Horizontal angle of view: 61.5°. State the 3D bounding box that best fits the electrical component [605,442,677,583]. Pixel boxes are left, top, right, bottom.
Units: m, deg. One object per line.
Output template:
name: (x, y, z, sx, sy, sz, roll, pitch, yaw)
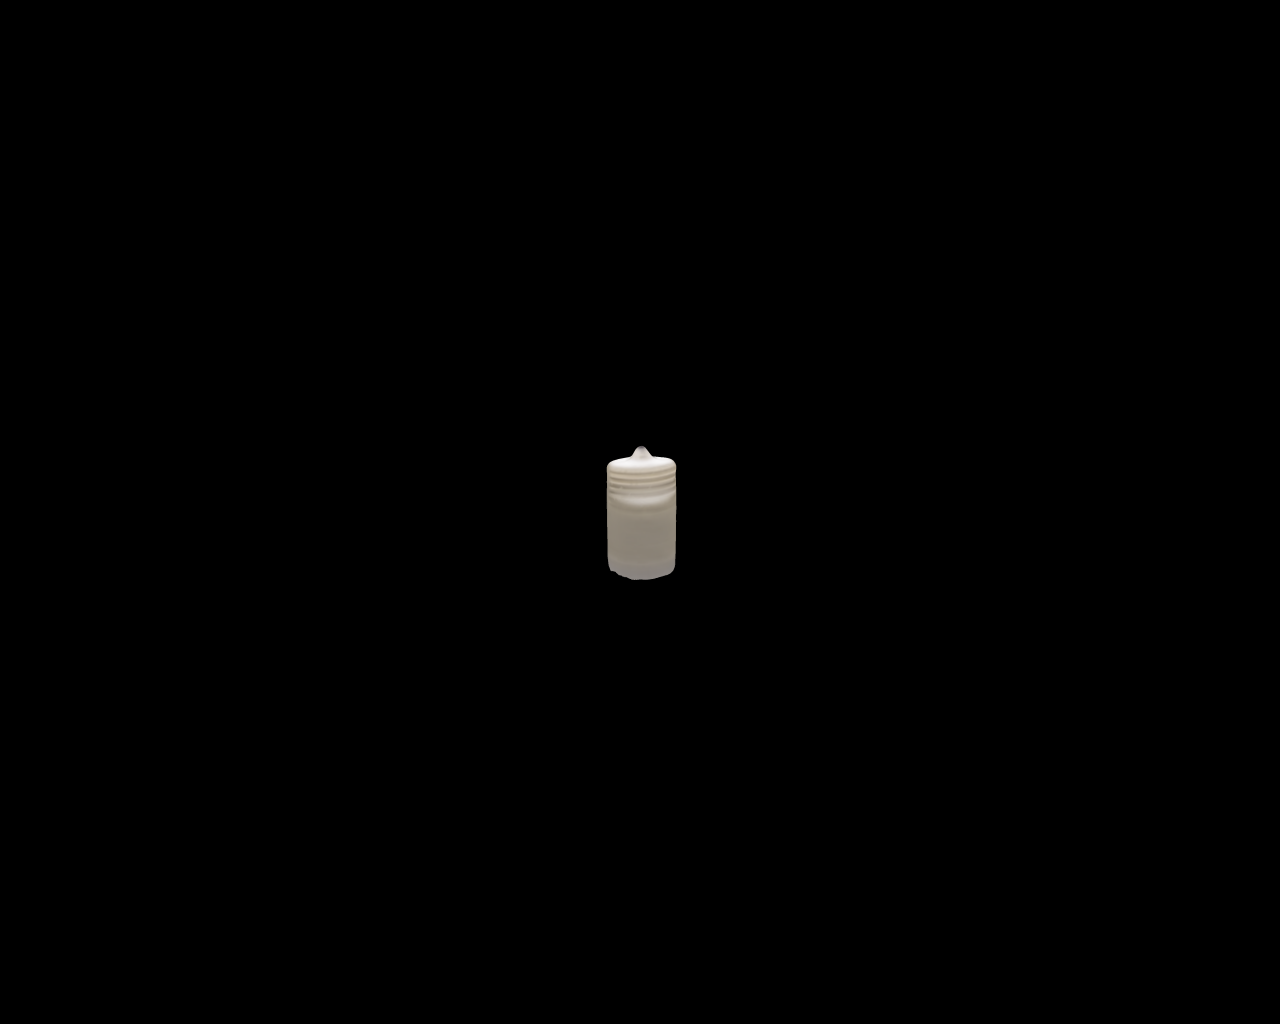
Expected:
electrical component: (0.001, -0.003, 0.650, 0.043, 0.080, 0.043, 0, 20, 0)
